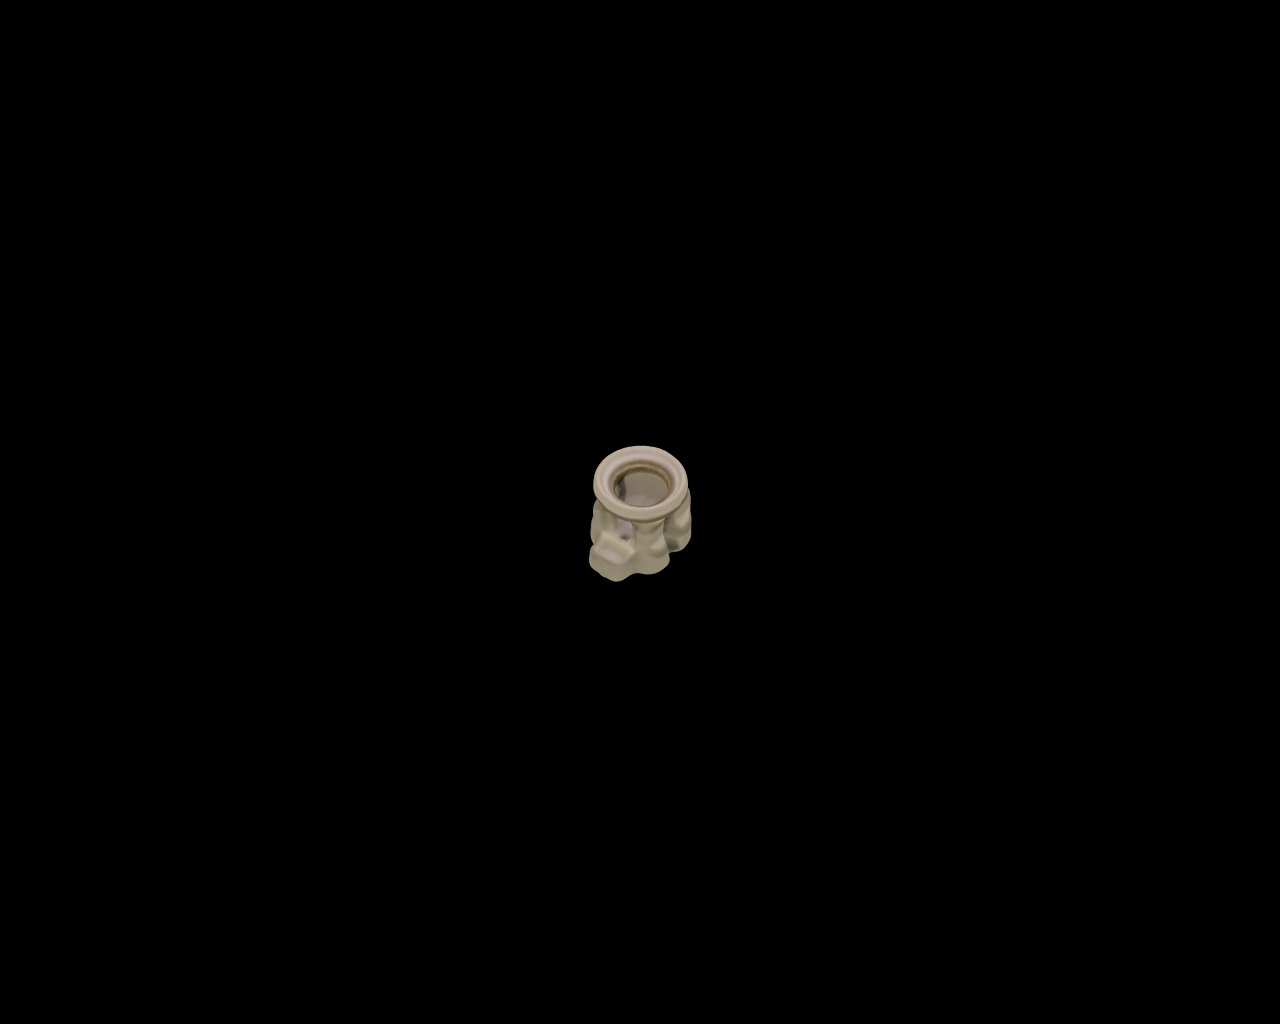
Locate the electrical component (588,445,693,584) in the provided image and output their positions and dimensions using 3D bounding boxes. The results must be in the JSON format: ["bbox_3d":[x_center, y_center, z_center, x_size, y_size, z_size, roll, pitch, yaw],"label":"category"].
[{"bbox_3d":[0.001,-0.003,0.650,0.058,0.056,0.078,30,54,24],"label":"electrical component"}]
